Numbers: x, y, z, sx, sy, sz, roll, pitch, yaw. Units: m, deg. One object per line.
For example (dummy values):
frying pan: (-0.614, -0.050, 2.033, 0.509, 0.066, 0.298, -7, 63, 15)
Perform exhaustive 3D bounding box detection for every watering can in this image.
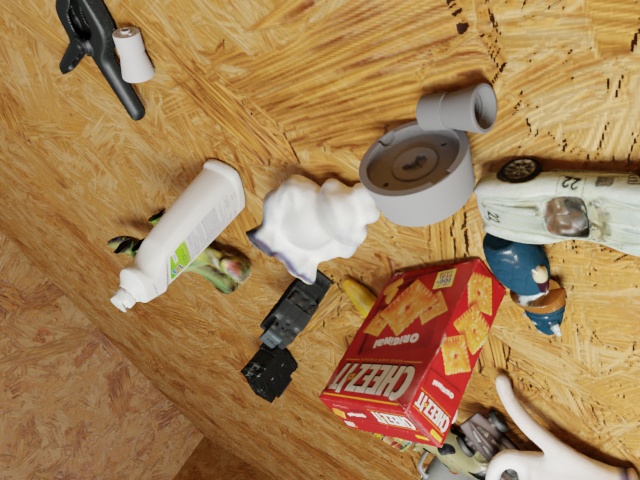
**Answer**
watering can: (0.365, 0.362, 0.777, 0.224, 0.342, 0.106, 1, 22, 23)

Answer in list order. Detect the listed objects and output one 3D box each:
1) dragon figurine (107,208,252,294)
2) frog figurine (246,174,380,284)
dragon figurine: (-0.281, 0.051, 1.073, 0.240, 0.124, 0.408, 44, -29, -27)
frog figurine: (0.002, -0.034, 0.680, 0.157, 0.137, 0.124, -41, 2, 22)
